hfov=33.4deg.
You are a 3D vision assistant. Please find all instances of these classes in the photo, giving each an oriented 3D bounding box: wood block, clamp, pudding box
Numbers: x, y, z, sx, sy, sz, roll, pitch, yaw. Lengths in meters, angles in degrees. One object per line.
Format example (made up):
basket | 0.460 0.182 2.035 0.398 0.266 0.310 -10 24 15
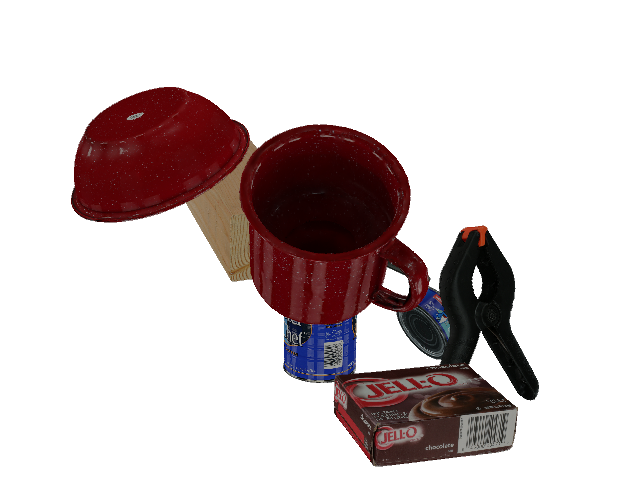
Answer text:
wood block | -0.097 -0.041 1.317 0.090 0.090 0.206 -7 30 -20
clamp | 0.137 0.075 0.965 0.120 0.171 0.039 -14 1 -37
pudding box | 0.076 0.127 0.792 0.113 0.039 0.090 -1 17 -18

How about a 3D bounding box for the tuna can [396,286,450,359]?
tuna can | 0.129 0.097 1.249 0.033 0.086 0.086 -37 17 -24

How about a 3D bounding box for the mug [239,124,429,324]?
mug | 0.010 0.001 0.605 0.117 0.093 0.081 30 -31 16

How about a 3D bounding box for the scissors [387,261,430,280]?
scissors | 0.008 0.005 1.057 0.096 0.016 0.202 -29 48 -23

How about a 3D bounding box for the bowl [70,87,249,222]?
bowl | -0.143 -0.082 0.890 0.162 0.055 0.162 -15 31 9

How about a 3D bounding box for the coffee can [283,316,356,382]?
coffee can | 0.000 0.109 1.459 0.103 0.140 0.103 0 19 0
